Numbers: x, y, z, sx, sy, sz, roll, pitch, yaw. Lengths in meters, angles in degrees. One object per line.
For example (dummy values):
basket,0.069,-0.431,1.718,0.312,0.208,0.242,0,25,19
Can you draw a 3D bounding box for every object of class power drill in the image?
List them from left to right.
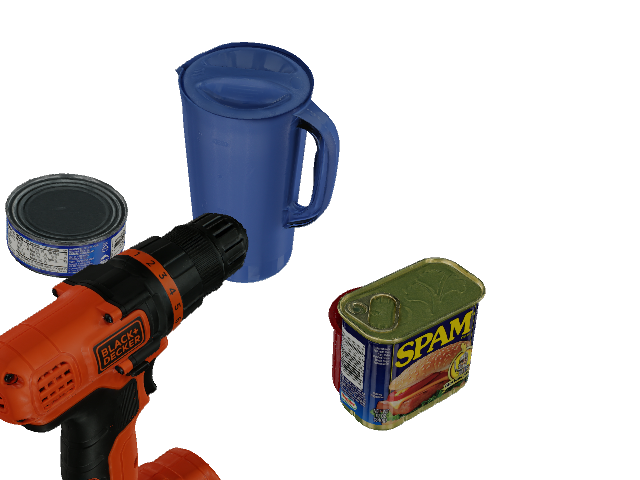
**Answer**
power drill,-0.103,0.092,0.620,0.057,0.188,0.184,20,39,36

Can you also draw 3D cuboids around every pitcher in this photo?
pitcher,-0.070,-0.070,1.113,0.145,0.243,0.149,-8,44,-12

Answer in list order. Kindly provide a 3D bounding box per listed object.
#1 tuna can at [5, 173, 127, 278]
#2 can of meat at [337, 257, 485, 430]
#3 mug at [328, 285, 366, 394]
tuna can,-0.184,-0.011,0.773,0.086,0.034,0.086,7,36,-6
can of meat,0.060,0.072,0.733,0.101,0.084,0.058,-23,41,-31
mug,0.051,0.108,0.983,0.093,0.081,0.117,5,34,4
